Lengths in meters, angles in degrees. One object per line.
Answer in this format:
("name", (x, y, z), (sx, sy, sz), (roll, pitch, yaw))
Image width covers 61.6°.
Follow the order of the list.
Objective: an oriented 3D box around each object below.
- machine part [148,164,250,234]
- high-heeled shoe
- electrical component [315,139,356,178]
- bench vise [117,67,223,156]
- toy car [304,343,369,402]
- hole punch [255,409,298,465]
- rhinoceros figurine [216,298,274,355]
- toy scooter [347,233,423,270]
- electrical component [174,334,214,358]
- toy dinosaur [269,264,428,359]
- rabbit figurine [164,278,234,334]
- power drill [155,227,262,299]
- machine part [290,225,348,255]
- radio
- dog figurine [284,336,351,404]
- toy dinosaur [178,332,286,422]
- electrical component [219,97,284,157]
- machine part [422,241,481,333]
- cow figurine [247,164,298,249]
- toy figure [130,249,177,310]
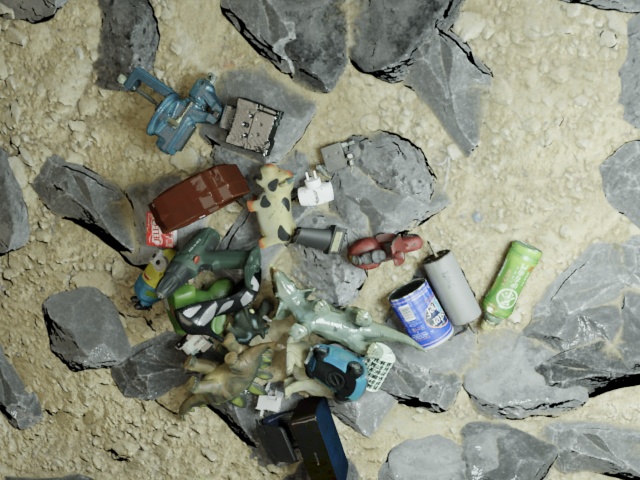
("machine part", (-0.279, -0.100, 1.249), (0.201, 0.201, 0.087), (-25, 95, 14))
("high-heeled shoe", (-0.240, 0.128, 1.279), (0.145, 0.249, 0.086), (43, 141, -23))
("electrical component", (0.038, -0.188, 1.258), (0.102, 0.045, 0.078), (-11, 101, 12))
("bench vise", (-0.354, -0.329, 1.256), (0.240, 0.129, 0.223), (34, 106, -6))
("toy car", (0.048, 0.302, 1.287), (0.162, 0.103, 0.109), (28, 119, 14))
("hole punch", (-0.096, 0.516, 1.422), (0.116, 0.092, 0.142), (-14, 104, 40))
("rhinoceros figurine", (-0.187, 0.225, 1.361), (0.112, 0.073, 0.190), (29, 112, -14))
("toy scooter", (0.147, 0.029, 1.241), (0.184, 0.135, 0.075), (-13, 101, 13))
("electrical component", (-0.315, 0.258, 1.408), (0.075, 0.048, 0.119), (43, 81, -3))
("toy dinosaur", (0.042, 0.196, 1.288), (0.405, 0.192, 0.131), (24, 93, -8))
("rabbit figurine", (-0.285, 0.159, 1.334), (0.170, 0.121, 0.159), (-18, 100, -30))
("power drill", (-0.252, 0.066, 1.268), (0.207, 0.232, 0.085), (2, 129, 15))
("machine part", (-0.003, -0.004, 1.286), (0.139, 0.039, 0.084), (5, 112, -24))
("radio", (0.003, 0.521, 1.373), (0.073, 0.131, 0.229), (-15, 100, 13))
("dog figurine", (0.006, 0.324, 1.358), (0.191, 0.121, 0.172), (1, 106, -5))
("toy dinosaur", (-0.246, 0.358, 1.355), (0.471, 0.105, 0.198), (-32, 130, 29))
("electrical component", (-0.166, -0.270, 1.268), (0.134, 0.058, 0.114), (19, 103, 5))
("machine part", (0.309, 0.111, 1.260), (0.079, 0.079, 0.243), (-25, 97, 14))
("cow figurine", (-0.104, -0.086, 1.284), (0.127, 0.085, 0.194), (-11, 103, 10))
("toy figure", (-0.417, 0.098, 1.377), (0.082, 0.089, 0.180), (39, 110, 15))
